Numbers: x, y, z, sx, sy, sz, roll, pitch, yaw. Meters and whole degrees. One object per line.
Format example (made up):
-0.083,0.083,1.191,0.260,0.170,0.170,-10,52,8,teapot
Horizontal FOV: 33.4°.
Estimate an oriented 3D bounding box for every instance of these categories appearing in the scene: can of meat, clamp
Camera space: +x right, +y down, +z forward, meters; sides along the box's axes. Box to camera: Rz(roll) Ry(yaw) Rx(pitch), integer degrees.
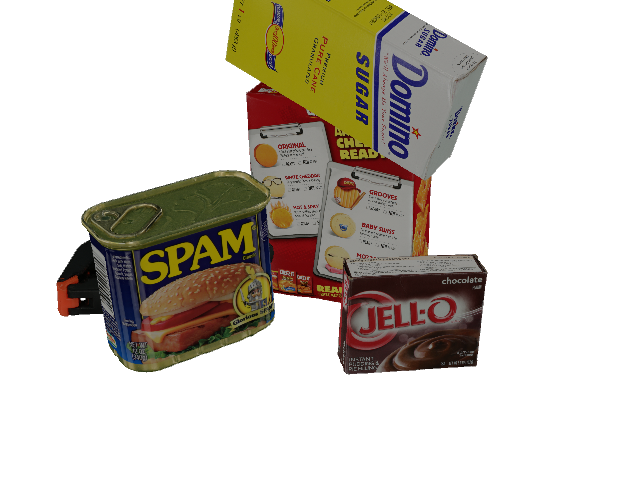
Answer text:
-0.076,0.017,0.602,0.101,0.084,0.058,-18,31,-26,can of meat
-0.136,0.007,0.836,0.171,0.039,0.120,-17,36,-33,clamp

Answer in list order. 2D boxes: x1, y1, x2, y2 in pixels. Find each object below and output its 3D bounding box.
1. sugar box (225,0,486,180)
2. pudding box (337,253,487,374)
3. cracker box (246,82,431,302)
0.019,-0.124,0.733,0.176,0.093,0.048,34,51,18,sugar box
0.072,0.058,0.858,0.113,0.090,0.039,-4,29,-10,pudding box
0.021,-0.046,1.027,0.164,0.214,0.072,8,29,17,cracker box
